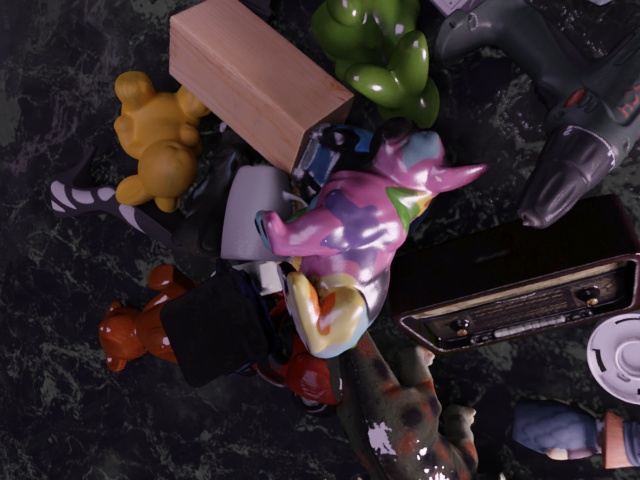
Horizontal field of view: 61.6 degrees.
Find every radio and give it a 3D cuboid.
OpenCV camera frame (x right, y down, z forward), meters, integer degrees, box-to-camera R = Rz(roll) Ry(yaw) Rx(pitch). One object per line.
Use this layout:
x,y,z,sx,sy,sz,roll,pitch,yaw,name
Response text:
0.195,0.045,0.543,0.230,0.131,0.073,-18,52,24,radio

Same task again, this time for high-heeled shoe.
-0.296,-0.026,0.774,0.249,0.086,0.145,43,114,17,high-heeled shoe

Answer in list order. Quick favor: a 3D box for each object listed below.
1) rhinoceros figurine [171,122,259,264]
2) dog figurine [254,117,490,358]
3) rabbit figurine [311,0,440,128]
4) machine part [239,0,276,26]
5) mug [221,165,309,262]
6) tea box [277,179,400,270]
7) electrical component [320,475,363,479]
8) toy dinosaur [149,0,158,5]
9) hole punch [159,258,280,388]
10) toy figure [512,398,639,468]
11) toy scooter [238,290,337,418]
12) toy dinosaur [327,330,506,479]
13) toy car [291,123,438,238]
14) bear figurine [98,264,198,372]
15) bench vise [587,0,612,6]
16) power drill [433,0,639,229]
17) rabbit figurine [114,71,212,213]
-0.125,-0.065,0.668,0.073,0.112,0.190,21,68,-6,rhinoceros figurine
0.058,-0.009,0.515,0.219,0.108,0.191,-21,92,-6,dog figurine
0.078,-0.191,0.570,0.121,0.159,0.170,-31,100,13,rabbit figurine
-0.076,-0.318,0.664,0.084,0.039,0.138,34,110,20,machine part
-0.058,-0.029,0.597,0.110,0.080,0.107,0,88,31,mug
-0.001,-0.002,0.658,0.170,0.068,0.098,39,110,12,tea box
0.034,0.350,0.706,0.102,0.045,0.078,-14,120,26,electrical component
-0.011,-0.412,0.578,0.471,0.105,0.198,-39,78,11,toy dinosaur
-0.111,0.105,0.651,0.116,0.092,0.142,-29,74,12,hole punch
0.287,0.205,0.571,0.155,0.057,0.064,4,77,25,toy figure
-0.033,0.135,0.688,0.184,0.075,0.135,21,103,24,toy scooter
0.095,0.209,0.558,0.131,0.192,0.404,-41,100,14,toy dinosaur
0.045,-0.072,0.607,0.161,0.103,0.109,19,108,-17,toy car
-0.248,0.115,0.749,0.196,0.131,0.120,-10,68,19,bear figurine
0.341,-0.284,0.458,0.240,0.128,0.224,-44,69,1,bench vise
0.207,-0.147,0.509,0.232,0.086,0.207,-41,65,-7,power drill
-0.201,-0.108,0.667,0.162,0.122,0.173,-60,38,26,rabbit figurine
